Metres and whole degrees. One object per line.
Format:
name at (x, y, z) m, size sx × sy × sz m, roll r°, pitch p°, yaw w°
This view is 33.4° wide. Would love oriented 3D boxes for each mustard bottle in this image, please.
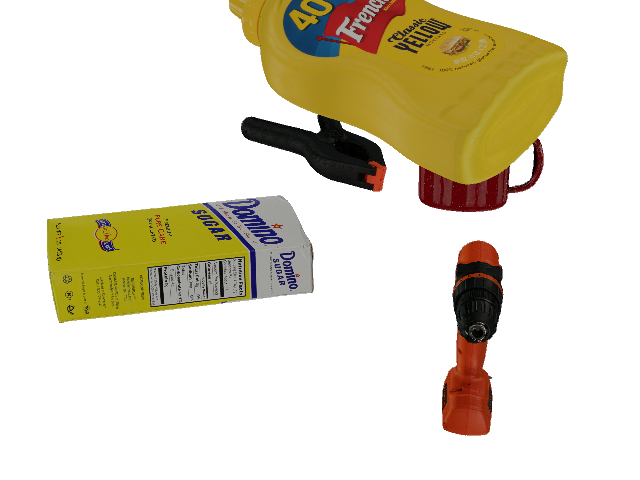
mustard bottle at (0.026, -0.099, 0.568) m, size 0.192 × 0.058 × 0.096 m, roll 28°, pitch 52°, yaw 29°

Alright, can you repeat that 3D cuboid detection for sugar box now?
sugar box at (-0.100, 0.010, 0.749) m, size 0.176 × 0.048 × 0.093 m, roll -9°, pitch 27°, yaw -12°

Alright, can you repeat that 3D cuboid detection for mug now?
mug at (0.142, -0.073, 0.965) m, size 0.117 × 0.081 × 0.093 m, roll 4°, pitch 15°, yaw 13°

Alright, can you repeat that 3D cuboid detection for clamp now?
clamp at (-0.002, -0.099, 1.119) m, size 0.120 × 0.039 × 0.172 m, roll -17°, pitch 36°, yaw -26°

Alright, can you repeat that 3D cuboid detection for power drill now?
power drill at (0.166, 0.114, 1.157) m, size 0.057 × 0.188 × 0.184 m, roll 6°, pitch 25°, yaw 8°

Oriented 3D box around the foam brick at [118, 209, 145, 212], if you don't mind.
foam brick at (-0.171, 0.000, 1.121) m, size 0.078 × 0.051 × 0.053 m, roll -4°, pitch 23°, yaw -18°
